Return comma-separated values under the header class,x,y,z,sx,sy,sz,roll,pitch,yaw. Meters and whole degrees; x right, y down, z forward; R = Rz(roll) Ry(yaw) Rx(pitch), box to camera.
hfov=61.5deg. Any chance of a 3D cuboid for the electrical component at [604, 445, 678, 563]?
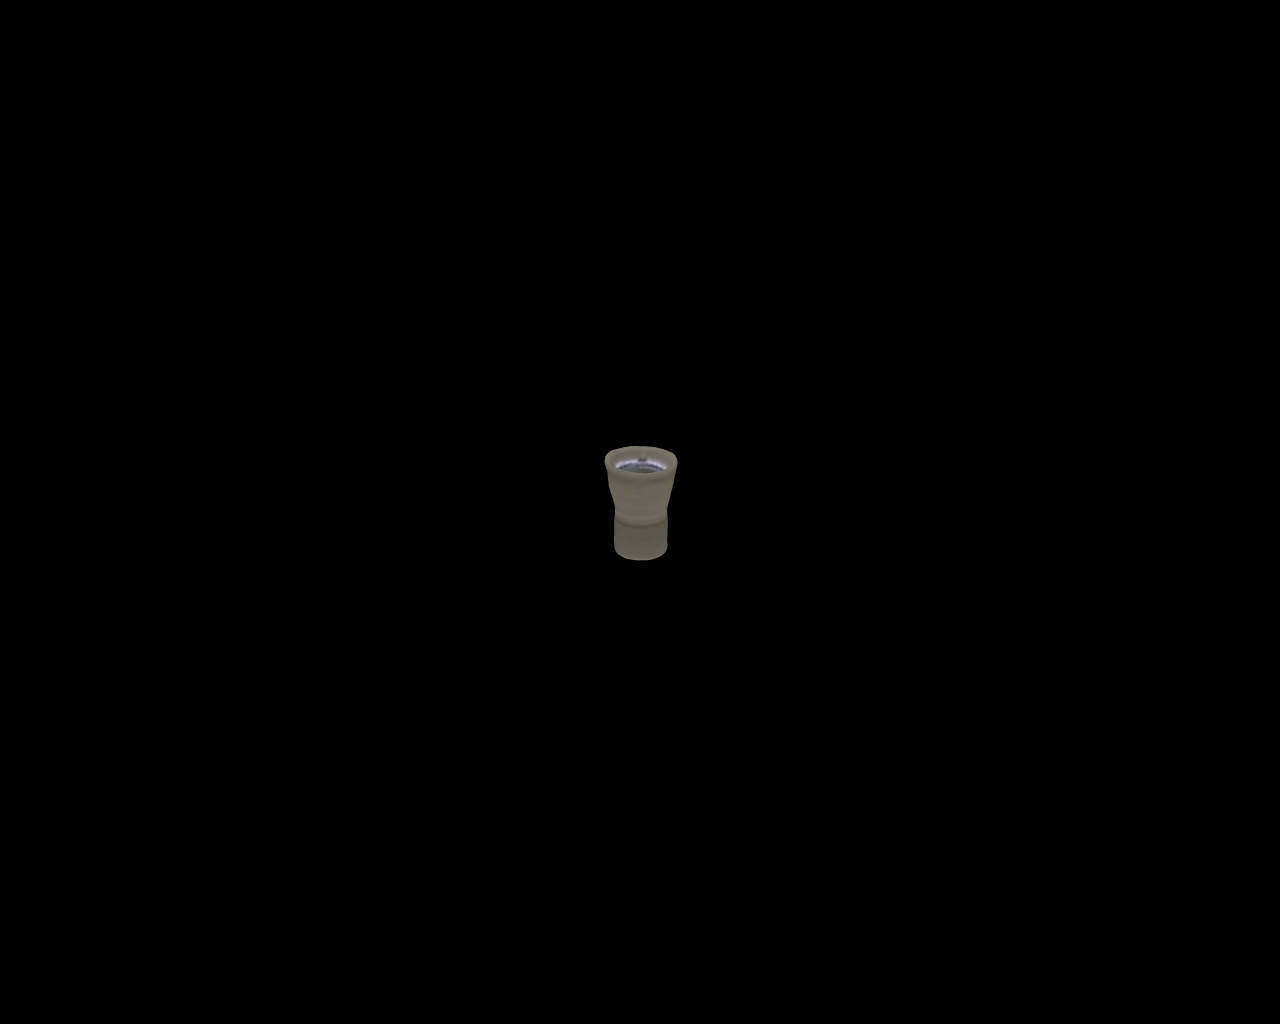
class,x,y,z,sx,sy,sz,roll,pitch,yaw
electrical component,0.001,-0.003,0.650,0.044,0.065,0.044,0,24,0
